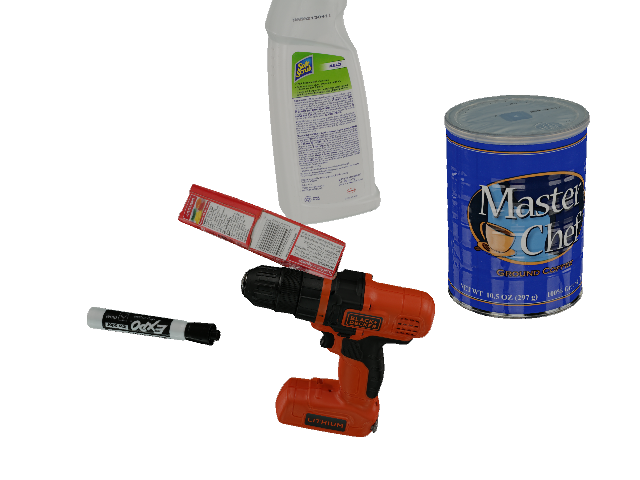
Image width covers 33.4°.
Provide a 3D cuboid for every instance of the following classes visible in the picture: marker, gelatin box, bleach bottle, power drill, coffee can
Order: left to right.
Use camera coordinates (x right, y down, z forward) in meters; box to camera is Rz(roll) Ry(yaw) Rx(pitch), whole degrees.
[{"bbox_3d":[-0.144,0.074,0.920,0.121,0.020,0.020,6,2,17],"label":"marker"},{"bbox_3d":[-0.038,-0.005,0.711,0.073,0.030,0.089,21,-1,42],"label":"gelatin box"},{"bbox_3d":[0.002,-0.141,0.995,0.102,0.251,0.068,-13,32,-17],"label":"bleach bottle"},{"bbox_3d":[0.005,0.107,1.047,0.184,0.188,0.057,11,41,-1],"label":"power drill"},{"bbox_3d":[0.145,-0.027,0.793,0.103,0.140,0.103,-3,23,1],"label":"coffee can"}]
